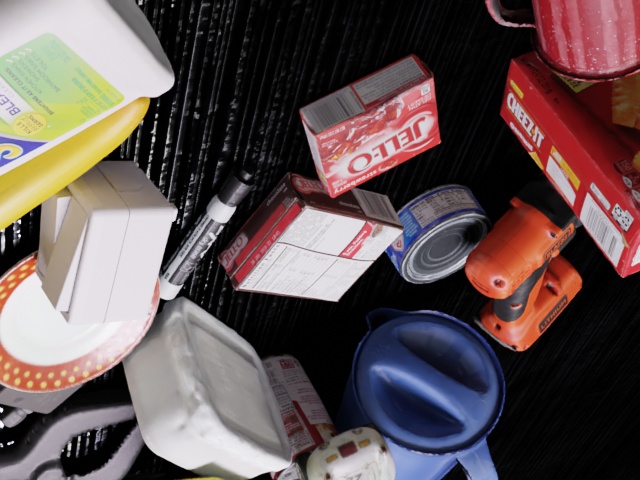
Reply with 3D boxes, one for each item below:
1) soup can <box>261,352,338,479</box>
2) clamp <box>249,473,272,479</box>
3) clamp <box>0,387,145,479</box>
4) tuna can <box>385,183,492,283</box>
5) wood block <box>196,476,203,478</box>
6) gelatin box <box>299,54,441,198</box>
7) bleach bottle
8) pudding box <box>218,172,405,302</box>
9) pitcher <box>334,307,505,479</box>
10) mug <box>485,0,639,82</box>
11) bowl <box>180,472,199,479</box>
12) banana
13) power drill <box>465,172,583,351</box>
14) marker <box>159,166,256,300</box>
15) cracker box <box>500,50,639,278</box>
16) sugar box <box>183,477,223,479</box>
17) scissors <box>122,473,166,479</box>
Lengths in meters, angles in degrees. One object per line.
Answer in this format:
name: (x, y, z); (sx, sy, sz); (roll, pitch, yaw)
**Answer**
soup can: (-0.028, 0.156, 0.917); (0.068, 0.102, 0.068); (-21, 147, -15)
clamp: (-0.047, 0.192, 0.979); (0.039, 0.120, 0.171); (-40, 126, 21)
clamp: (-0.214, 0.189, 0.842); (0.210, 0.036, 0.164); (-28, 126, -11)
tuna can: (0.095, -0.004, 0.862); (0.086, 0.034, 0.086); (-21, 147, -15)
wood block: (-0.174, 0.277, 0.918); (0.206, 0.091, 0.090); (-15, 150, 12)
gelatin box: (0.036, -0.076, 0.717); (0.089, 0.030, 0.073); (-27, 148, -6)
bleach bottle: (-0.203, -0.051, 0.528); (0.251, 0.068, 0.102); (-32, 148, 7)
pudding box: (-0.005, 0.001, 0.783); (0.113, 0.039, 0.090); (12, 130, -45)
pitcher: (0.079, 0.184, 0.989); (0.145, 0.149, 0.243); (15, 148, 0)
mug: (0.160, -0.159, 0.663); (0.117, 0.093, 0.081); (0, 148, 21)
bowl: (-0.096, 0.258, 1.047); (0.162, 0.055, 0.162); (-21, 147, -15)
banana: (-0.176, -0.025, 0.587); (0.198, 0.070, 0.037); (-35, 110, -3)
power drill: (0.194, 0.005, 0.914); (0.184, 0.057, 0.187); (-42, 153, -15)
marker: (-0.079, -0.005, 0.731); (0.020, 0.020, 0.121); (5, 133, -43)
cracker box: (0.263, -0.090, 0.758); (0.213, 0.164, 0.072); (-22, 149, -12)
sugar box: (-0.064, 0.242, 0.836); (0.048, 0.093, 0.176); (-8, 160, 18)
scissors: (-0.233, 0.220, 0.921); (0.096, 0.016, 0.201); (-41, 146, 19)
